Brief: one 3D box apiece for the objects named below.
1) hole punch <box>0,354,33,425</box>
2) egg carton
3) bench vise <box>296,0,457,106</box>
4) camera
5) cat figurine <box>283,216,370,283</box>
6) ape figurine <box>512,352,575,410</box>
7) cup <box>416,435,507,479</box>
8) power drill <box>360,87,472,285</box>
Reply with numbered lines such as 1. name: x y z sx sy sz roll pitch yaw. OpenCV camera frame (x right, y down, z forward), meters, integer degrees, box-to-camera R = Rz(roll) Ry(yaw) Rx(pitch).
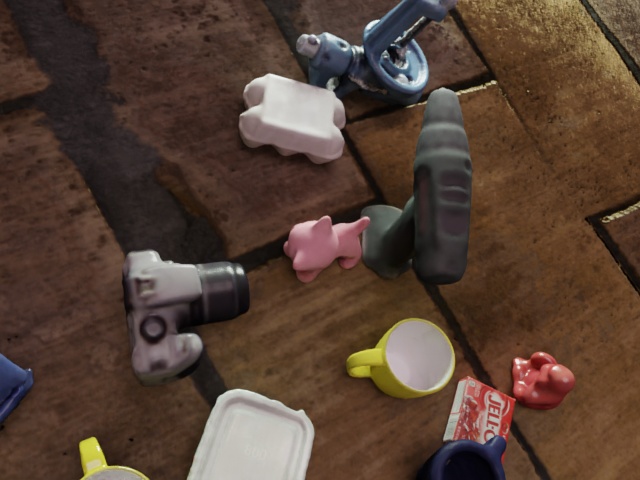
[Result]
1. hole punch: -0.347 0.146 0.547 0.101 0.091 0.109 34 61 -2
2. egg carton: -0.037 -0.167 0.798 0.150 0.069 0.107 11 65 -14
3. bench vise: 0.082 -0.262 0.794 0.208 0.219 0.121 -14 73 -23
4. camera: -0.146 0.076 0.640 0.137 0.100 0.143 -7 70 -21
5. cat figurine: 0.007 0.003 0.714 0.128 0.117 0.067 -21 76 -25
6. ape figurine: 0.296 0.186 0.750 0.078 0.092 0.076 -32 81 -27
7. cup: 0.160 0.272 0.665 0.118 0.095 0.091 -38 84 -28
8. power drill: 0.122 -0.043 0.721 0.076 0.208 0.229 5 67 -17
